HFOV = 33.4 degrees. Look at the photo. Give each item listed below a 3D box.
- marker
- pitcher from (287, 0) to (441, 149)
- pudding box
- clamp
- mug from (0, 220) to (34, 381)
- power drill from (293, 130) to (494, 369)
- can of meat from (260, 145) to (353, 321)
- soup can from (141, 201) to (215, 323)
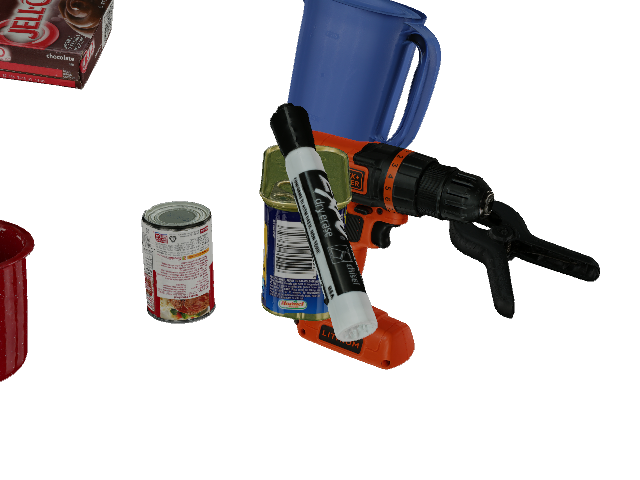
[{"bbox_3d":[0.000,-0.012,0.482,0.020,0.121,0.020,-14,-28,-8],"label":"marker"},{"bbox_3d":[0.032,-0.146,1.168,0.145,0.243,0.149,10,20,-9],"label":"pitcher"},{"bbox_3d":[-0.224,-0.169,0.870,0.090,0.039,0.113,8,35,-1],"label":"pudding box"},{"bbox_3d":[0.194,0.004,1.069,0.120,0.039,0.171,-10,45,-22],"label":"clamp"},{"bbox_3d":[-0.229,0.042,0.642,0.093,0.081,0.117,20,27,35],"label":"mug"},{"bbox_3d":[0.051,0.010,0.902,0.185,0.188,0.057,19,25,30],"label":"power drill"},{"bbox_3d":[-0.011,-0.006,0.703,0.057,0.084,0.102,3,25,-2],"label":"can of meat"},{"bbox_3d":[-0.138,0.020,1.040,0.068,0.102,0.068,0,23,0],"label":"soup can"}]
